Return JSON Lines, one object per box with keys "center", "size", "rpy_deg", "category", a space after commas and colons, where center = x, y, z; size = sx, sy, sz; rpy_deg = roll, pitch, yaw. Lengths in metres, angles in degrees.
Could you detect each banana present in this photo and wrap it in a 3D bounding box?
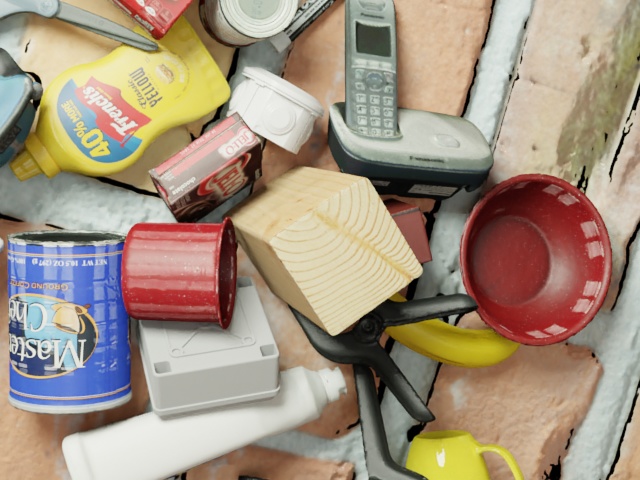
{"center": [0.116, 0.083, 1.023], "size": [0.197, 0.037, 0.069], "rpy_deg": [15, 63, -19], "category": "banana"}

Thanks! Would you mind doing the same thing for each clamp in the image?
{"center": [0.037, 0.238, 0.974], "size": [0.164, 0.036, 0.210], "rpy_deg": [-39, 72, -2], "category": "clamp"}
{"center": [0.055, 0.074, 0.965], "size": [0.171, 0.039, 0.120], "rpy_deg": [30, 76, 13], "category": "clamp"}

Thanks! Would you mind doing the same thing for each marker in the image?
{"center": [0.000, -0.215, 0.962], "size": [0.121, 0.020, 0.020], "rpy_deg": [-44, 105, -6], "category": "marker"}

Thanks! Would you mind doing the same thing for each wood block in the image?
{"center": [-0.005, 0.001, 0.889], "size": [0.090, 0.206, 0.091], "rpy_deg": [-34, 103, -9], "category": "wood block"}

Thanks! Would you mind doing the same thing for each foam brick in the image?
{"center": [0.061, -0.004, 0.974], "size": [0.053, 0.078, 0.051], "rpy_deg": [-17, 102, -11], "category": "foam brick"}

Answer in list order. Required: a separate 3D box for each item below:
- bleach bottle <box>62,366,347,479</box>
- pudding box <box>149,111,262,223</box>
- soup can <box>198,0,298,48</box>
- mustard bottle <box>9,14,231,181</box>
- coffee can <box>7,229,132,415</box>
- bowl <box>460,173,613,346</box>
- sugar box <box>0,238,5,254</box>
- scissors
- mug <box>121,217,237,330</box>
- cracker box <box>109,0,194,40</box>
{"center": [-0.095, 0.164, 0.940], "size": [0.250, 0.103, 0.068], "rpy_deg": [-18, 84, -13], "category": "bleach bottle"}
{"center": [-0.094, -0.056, 0.906], "size": [0.090, 0.113, 0.039], "rpy_deg": [-35, 84, -8], "category": "pudding box"}
{"center": [-0.062, -0.200, 0.904], "size": [0.068, 0.102, 0.068], "rpy_deg": [-2, 97, -15], "category": "soup can"}
{"center": [-0.178, -0.110, 0.907], "size": [0.191, 0.058, 0.096], "rpy_deg": [-35, 102, -8], "category": "mustard bottle"}
{"center": [-0.210, 0.065, 0.897], "size": [0.102, 0.103, 0.140], "rpy_deg": [0, 96, -15], "category": "coffee can"}
{"center": [0.195, 0.019, 1.016], "size": [0.162, 0.055, 0.162], "rpy_deg": [1, 87, -18], "category": "bowl"}
{"center": [-0.349, -0.022, 0.853], "size": [0.176, 0.048, 0.093], "rpy_deg": [42, 59, -7], "category": "sugar box"}
{"center": [-0.241, -0.181, 0.881], "size": [0.201, 0.016, 0.096], "rpy_deg": [36, 95, -2], "category": "scissors"}
{"center": [-0.115, 0.021, 0.894], "size": [0.081, 0.117, 0.093], "rpy_deg": [1, 118, 5], "category": "mug"}
{"center": [-0.120, -0.290, 0.834], "size": [0.164, 0.072, 0.213], "rpy_deg": [40, 88, -16], "category": "cracker box"}
